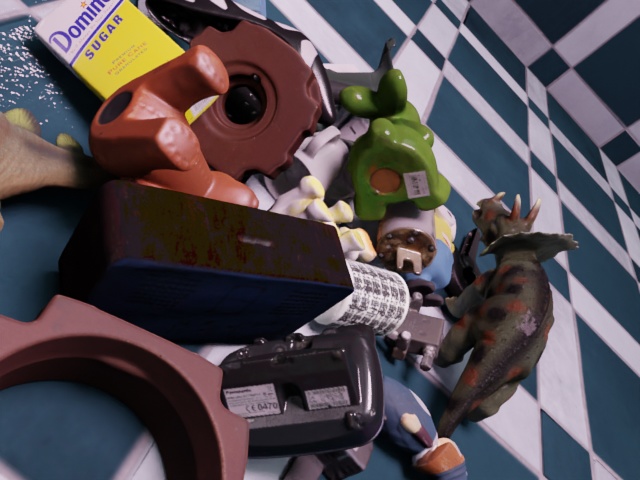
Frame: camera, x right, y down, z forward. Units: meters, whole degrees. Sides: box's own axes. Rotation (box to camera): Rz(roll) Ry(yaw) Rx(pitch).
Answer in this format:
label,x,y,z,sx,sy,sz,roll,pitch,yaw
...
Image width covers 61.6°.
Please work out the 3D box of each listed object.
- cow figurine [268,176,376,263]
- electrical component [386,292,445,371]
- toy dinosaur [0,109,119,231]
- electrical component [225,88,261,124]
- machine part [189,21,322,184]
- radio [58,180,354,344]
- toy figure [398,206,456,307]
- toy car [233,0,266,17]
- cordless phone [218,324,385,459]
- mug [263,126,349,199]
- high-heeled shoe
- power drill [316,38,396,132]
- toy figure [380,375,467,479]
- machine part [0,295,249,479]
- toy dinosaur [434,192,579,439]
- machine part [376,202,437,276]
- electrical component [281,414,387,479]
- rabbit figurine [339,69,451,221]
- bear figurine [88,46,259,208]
label,x,y,z,sx,sy,sz,roll,pitch,yaw
cow figurine,0.000,0.000,0.644,0.167,0.098,0.068,38,27,-50
electrical component,0.117,0.112,0.679,0.078,0.045,0.102,13,35,22
toy dinosaur,-0.285,-0.062,0.373,0.471,0.105,0.199,9,48,-57
electrical component,-0.102,-0.166,0.698,0.134,0.058,0.115,49,34,-2
machine part,-0.087,-0.152,0.602,0.179,0.179,0.056,49,3,-2
radio,-0.094,0.033,0.466,0.229,0.131,0.073,12,50,-41
toy figure,0.152,0.015,0.789,0.089,0.082,0.180,10,47,12
toy car,-0.134,-0.326,0.780,0.103,0.109,0.161,4,65,-17
cordless phone,-0.013,0.118,0.509,0.184,0.147,0.088,-55,134,-77
mug,-0.007,-0.105,0.688,0.081,0.109,0.107,37,44,9
high-heeled shoe,-0.092,-0.222,0.645,0.249,0.086,0.145,48,39,18
power drill,0.013,-0.251,0.805,0.207,0.086,0.232,-4,64,-8
toy figure,0.108,0.215,0.576,0.154,0.058,0.064,47,10,0
machine part,-0.154,0.154,0.335,0.201,0.087,0.201,31,41,-24
toy dinosaur,0.240,0.098,0.695,0.131,0.192,0.405,27,43,-1
machine part,0.118,-0.036,0.739,0.079,0.079,0.243,36,35,-19
electrical component,0.009,0.188,0.512,0.075,0.048,0.119,50,34,1
rabbit figurine,0.083,-0.130,0.683,0.158,0.121,0.170,58,27,-32
bear figurine,-0.107,-0.055,0.492,0.195,0.132,0.120,49,45,-41
